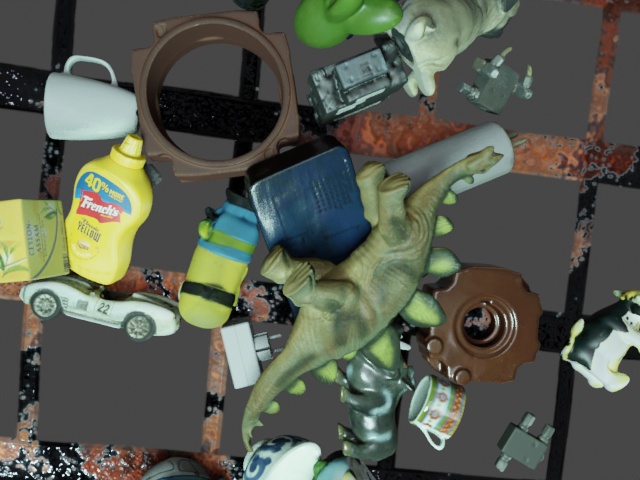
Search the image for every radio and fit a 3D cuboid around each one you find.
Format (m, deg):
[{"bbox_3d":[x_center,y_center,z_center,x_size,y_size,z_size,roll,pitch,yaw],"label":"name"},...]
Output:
[{"bbox_3d":[-0.001,-0.002,0.680,0.131,0.073,0.229,-21,113,-3],"label":"radio"}]

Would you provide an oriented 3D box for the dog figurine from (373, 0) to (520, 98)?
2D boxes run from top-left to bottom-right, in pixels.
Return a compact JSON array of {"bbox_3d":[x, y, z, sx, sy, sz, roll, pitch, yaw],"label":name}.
[{"bbox_3d":[0.177,-0.284,0.678,0.190,0.172,0.121,-34,105,5],"label":"dog figurine"}]

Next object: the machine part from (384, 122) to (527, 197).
[{"bbox_3d":[0.166,-0.094,0.718,0.243,0.079,0.079,-22,93,-8],"label":"machine part"}]

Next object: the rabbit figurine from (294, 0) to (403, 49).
[{"bbox_3d":[0.040,-0.293,0.626,0.121,0.159,0.170,19,116,-36],"label":"rabbit figurine"}]

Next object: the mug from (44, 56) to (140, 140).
[{"bbox_3d":[-0.287,-0.178,0.693,0.107,0.081,0.109,6,83,-15],"label":"mug"}]

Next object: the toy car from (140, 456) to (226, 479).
[{"bbox_3d":[-0.187,0.337,0.694,0.109,0.161,0.103,-33,49,4],"label":"toy car"}]

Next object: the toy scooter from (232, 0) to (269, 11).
[{"bbox_3d":[-0.066,-0.367,0.693,0.184,0.075,0.135,-32,66,-25],"label":"toy scooter"}]

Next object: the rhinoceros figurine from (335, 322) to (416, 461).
[{"bbox_3d":[0.076,0.204,0.727,0.112,0.073,0.190,5,91,-3],"label":"rhinoceros figurine"}]

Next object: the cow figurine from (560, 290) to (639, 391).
[{"bbox_3d":[0.417,0.122,0.756,0.098,0.068,0.167,40,88,1],"label":"cow figurine"}]

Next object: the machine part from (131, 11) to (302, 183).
[{"bbox_3d":[-0.131,-0.182,0.696,0.202,0.087,0.200,-8,93,-3],"label":"machine part"}]

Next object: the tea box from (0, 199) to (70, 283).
[{"bbox_3d":[-0.403,0.005,0.662,0.170,0.068,0.098,-7,92,19],"label":"tea box"}]

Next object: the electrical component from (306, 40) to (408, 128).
[{"bbox_3d":[0.045,-0.198,0.684,0.115,0.134,0.058,-25,94,-5],"label":"electrical component"}]

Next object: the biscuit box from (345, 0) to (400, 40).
[{"bbox_3d":[0.100,-0.358,0.720,0.203,0.059,0.063,-38,95,-3],"label":"biscuit box"}]

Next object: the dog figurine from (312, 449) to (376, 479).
[{"bbox_3d":[0.004,0.413,0.713,0.219,0.108,0.191,-39,95,0],"label":"dog figurine"}]

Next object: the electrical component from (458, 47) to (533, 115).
[{"bbox_3d":[0.241,-0.211,0.724,0.102,0.045,0.078,21,99,-38],"label":"electrical component"}]

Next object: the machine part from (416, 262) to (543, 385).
[{"bbox_3d":[0.221,0.115,0.745,0.179,0.056,0.179,0,91,-5],"label":"machine part"}]

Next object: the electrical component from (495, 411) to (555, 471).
[{"bbox_3d":[0.293,0.296,0.771,0.063,0.021,0.094,33,88,-5],"label":"electrical component"}]

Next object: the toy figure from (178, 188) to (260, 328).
[{"bbox_3d":[-0.131,0.025,0.699,0.082,0.089,0.180,23,92,1],"label":"toy figure"}]

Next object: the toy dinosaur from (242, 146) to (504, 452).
[{"bbox_3d":[0.034,0.073,0.623,0.471,0.105,0.198,-43,118,11],"label":"toy dinosaur"}]

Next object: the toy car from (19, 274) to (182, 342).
[{"bbox_3d":[-0.281,0.083,0.697,0.202,0.073,0.056,15,94,-5],"label":"toy car"}]
